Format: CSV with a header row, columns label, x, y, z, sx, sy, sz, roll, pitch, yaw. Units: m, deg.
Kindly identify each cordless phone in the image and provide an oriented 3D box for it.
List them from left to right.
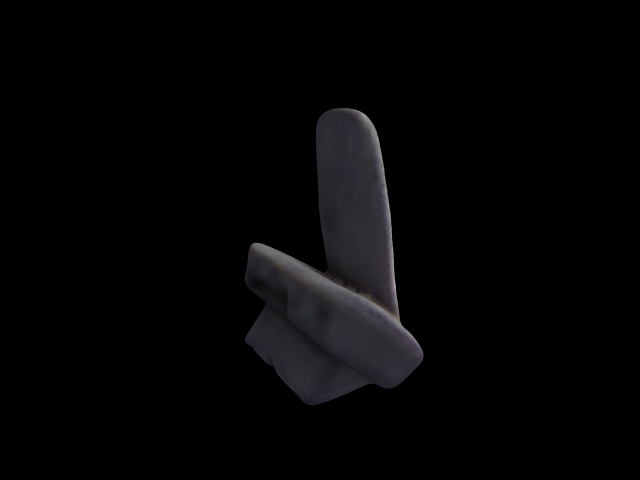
label,x,y,z,sx,sy,sz,roll,pitch,yaw
cordless phone,0.004,0.001,0.400,0.094,0.185,0.147,-10,18,-33
